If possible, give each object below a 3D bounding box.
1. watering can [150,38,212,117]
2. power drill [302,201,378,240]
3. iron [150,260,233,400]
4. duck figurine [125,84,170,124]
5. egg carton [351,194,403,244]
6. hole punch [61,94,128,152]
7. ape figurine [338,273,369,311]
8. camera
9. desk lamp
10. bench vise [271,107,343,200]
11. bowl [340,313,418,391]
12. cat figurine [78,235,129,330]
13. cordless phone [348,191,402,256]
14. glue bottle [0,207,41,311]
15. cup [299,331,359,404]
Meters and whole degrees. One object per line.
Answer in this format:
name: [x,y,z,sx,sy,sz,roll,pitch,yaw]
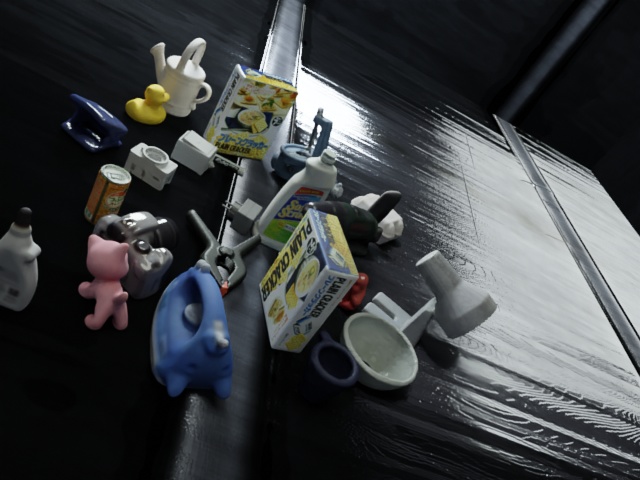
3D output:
watering can: [-0.343,-0.417,1.420,0.173,0.194,0.101,23,33,-18]
power drill: [0.011,0.004,1.175,0.230,0.208,0.075,-6,49,-47]
iron: [-0.192,0.115,0.902,0.119,0.141,0.257,12,38,-32]
duck figurine: [-0.400,-0.327,1.349,0.077,0.086,0.105,48,34,21]
egg carton: [0.150,-0.058,1.519,0.150,0.069,0.107,46,33,18]
hole punch: [-0.461,-0.249,1.185,0.108,0.091,0.101,39,32,7]
ape figurine: [0.068,0.103,1.207,0.076,0.092,0.077,11,39,-33]
camera: [-0.297,0.007,0.987,0.143,0.100,0.137,44,33,15]
desk lamp: [0.230,0.137,1.197,0.203,0.213,0.118,40,32,9]
bench vise: [-0.004,-0.206,1.430,0.207,0.219,0.122,36,32,3]
bowl: [0.100,0.224,1.092,0.168,0.074,0.167,24,33,-17]
cat figurine: [-0.322,0.057,0.881,0.067,0.117,0.127,2,44,-41]
cordless phone: [0.100,-0.055,1.359,0.148,0.185,0.094,0,45,-43]
glue bottle: [-0.419,0.022,0.785,0.078,0.173,0.037,28,32,-11]
cup: [0.002,0.224,0.982,0.092,0.095,0.117,12,38,-32]
